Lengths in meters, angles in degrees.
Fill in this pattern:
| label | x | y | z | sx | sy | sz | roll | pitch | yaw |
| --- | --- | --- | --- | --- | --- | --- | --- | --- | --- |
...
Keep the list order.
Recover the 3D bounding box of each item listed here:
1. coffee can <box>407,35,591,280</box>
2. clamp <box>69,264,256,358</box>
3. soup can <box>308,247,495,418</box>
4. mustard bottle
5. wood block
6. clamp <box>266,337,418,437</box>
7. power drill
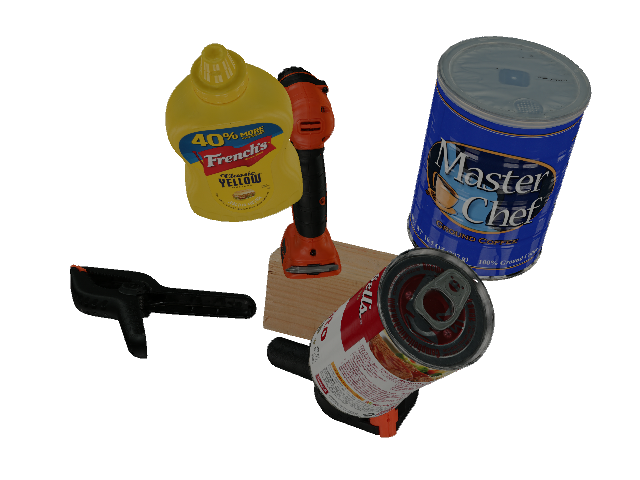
| label | x | y | z | sx | sy | sz | roll | pitch | yaw |
| --- | --- | --- | --- | --- | --- | --- | --- | --- | --- |
| coffee can | 0.122 | -0.057 | 0.752 | 0.102 | 0.140 | 0.103 | 4 | 41 | -4 |
| clamp | -0.195 | 0.066 | 1.104 | 0.210 | 0.036 | 0.164 | 14 | 20 | 30 |
| soup can | 0.042 | 0.054 | 0.594 | 0.068 | 0.068 | 0.102 | 0 | -23 | -24 |
| mustard bottle | -0.068 | -0.085 | 0.819 | 0.096 | 0.058 | 0.191 | -7 | -29 | 0 |
| wood block | 0.051 | 0.066 | 1.164 | 0.206 | 0.091 | 0.090 | 13 | 22 | 16 |
| clamp | 0.019 | 0.104 | 0.832 | 0.120 | 0.039 | 0.171 | -12 | 15 | 0 |
| power drill | -0.017 | -0.069 | 1.043 | 0.057 | 0.188 | 0.184 | -5 | 21 | -3 |
